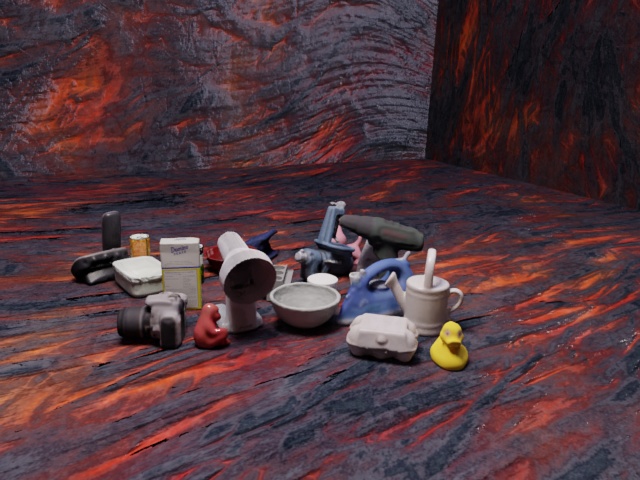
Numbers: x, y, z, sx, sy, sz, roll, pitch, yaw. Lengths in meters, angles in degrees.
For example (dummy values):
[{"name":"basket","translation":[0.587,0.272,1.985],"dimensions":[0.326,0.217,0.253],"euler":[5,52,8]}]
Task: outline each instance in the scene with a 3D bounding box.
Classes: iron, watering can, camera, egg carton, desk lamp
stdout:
[{"name":"iron","translation":[0.140,0.114,1.403],"dimensions":[0.259,0.141,0.118],"euler":[-13,22,-40]},{"name":"watering can","translation":[0.240,0.115,1.322],"dimensions":[0.173,0.194,0.101],"euler":[0,17,-8]},{"name":"camera","translation":[-0.363,0.163,1.247],"dimensions":[0.137,0.101,0.143],"euler":[0,17,-7]},{"name":"egg carton","translation":[0.133,0.207,1.217],"dimensions":[0.150,0.069,0.107],"euler":[5,17,10]},{"name":"desk lamp","translation":[-0.184,0.099,1.286],"dimensions":[0.118,0.214,0.202],"euler":[-6,19,-26]}]

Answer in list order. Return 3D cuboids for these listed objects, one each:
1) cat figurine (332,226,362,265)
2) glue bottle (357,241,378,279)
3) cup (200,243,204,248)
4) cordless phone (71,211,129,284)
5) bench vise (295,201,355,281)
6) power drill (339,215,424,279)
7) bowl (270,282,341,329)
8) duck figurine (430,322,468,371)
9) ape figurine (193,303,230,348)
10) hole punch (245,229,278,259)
[{"name":"cat figurine","translation":[0.071,0.015,1.766],"dimensions":[0.128,0.118,0.067],"euler":[-2,17,-14]},{"name":"glue bottle","translation":[0.145,0.035,1.611],"dimensions":[0.078,0.173,0.037],"euler":[0,17,-5]},{"name":"cup","translation":[-0.389,0.052,1.626],"dimensions":[0.118,0.095,0.091],"euler":[-3,18,-18]},{"name":"cordless phone","translation":[-0.601,0.016,1.560],"dimensions":[0.093,0.185,0.148],"euler":[15,21,37]},{"name":"bench vise","translation":[0.025,0.008,1.607],"dimensions":[0.121,0.220,0.208],"euler":[10,19,26]},{"name":"power drill","translation":[0.161,0.039,1.541],"dimensions":[0.229,0.208,0.075],"euler":[3,17,3]},{"name":"bowl","translation":[-0.035,0.161,1.340],"dimensions":[0.167,0.075,0.167],"euler":[2,17,0]},{"name":"duck figurine","translation":[0.272,0.211,1.193],"dimensions":[0.077,0.086,0.104],"euler":[3,17,2]},{"name":"ape figurine","translation":[-0.233,0.180,1.224],"dimensions":[0.076,0.092,0.077],"euler":[-5,18,-22]},{"name":"hole punch","translation":[-0.191,0.011,1.794],"dimensions":[0.101,0.091,0.109],"euler":[7,17,17]}]
